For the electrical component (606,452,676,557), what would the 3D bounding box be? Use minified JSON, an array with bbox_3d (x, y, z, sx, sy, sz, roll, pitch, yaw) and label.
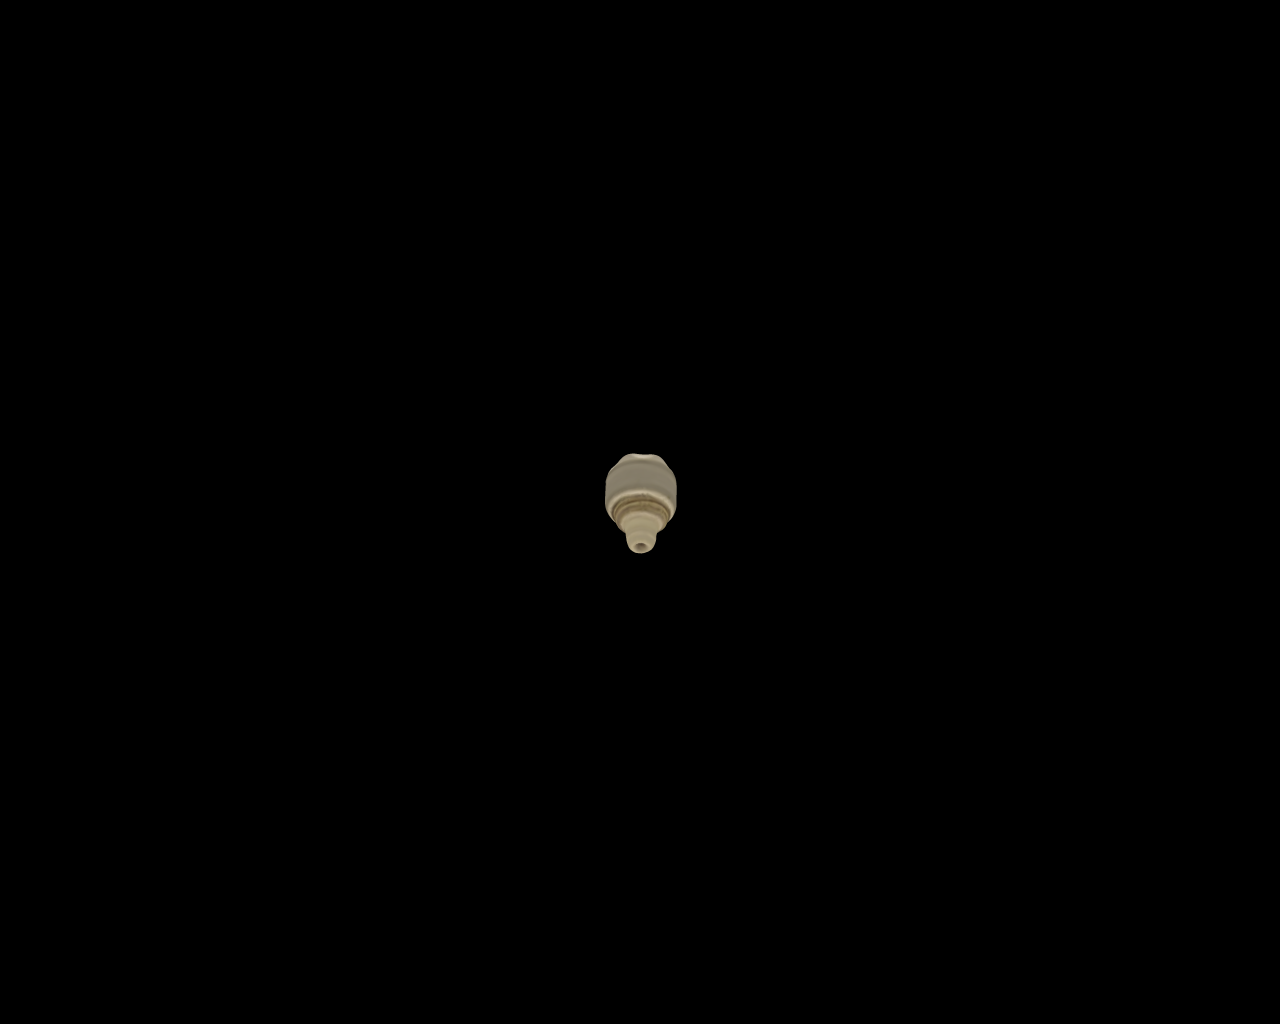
[{"bbox_3d":[0.001,-0.003,0.650,0.043,0.062,0.043,0,-38,0],"label":"electrical component"}]
